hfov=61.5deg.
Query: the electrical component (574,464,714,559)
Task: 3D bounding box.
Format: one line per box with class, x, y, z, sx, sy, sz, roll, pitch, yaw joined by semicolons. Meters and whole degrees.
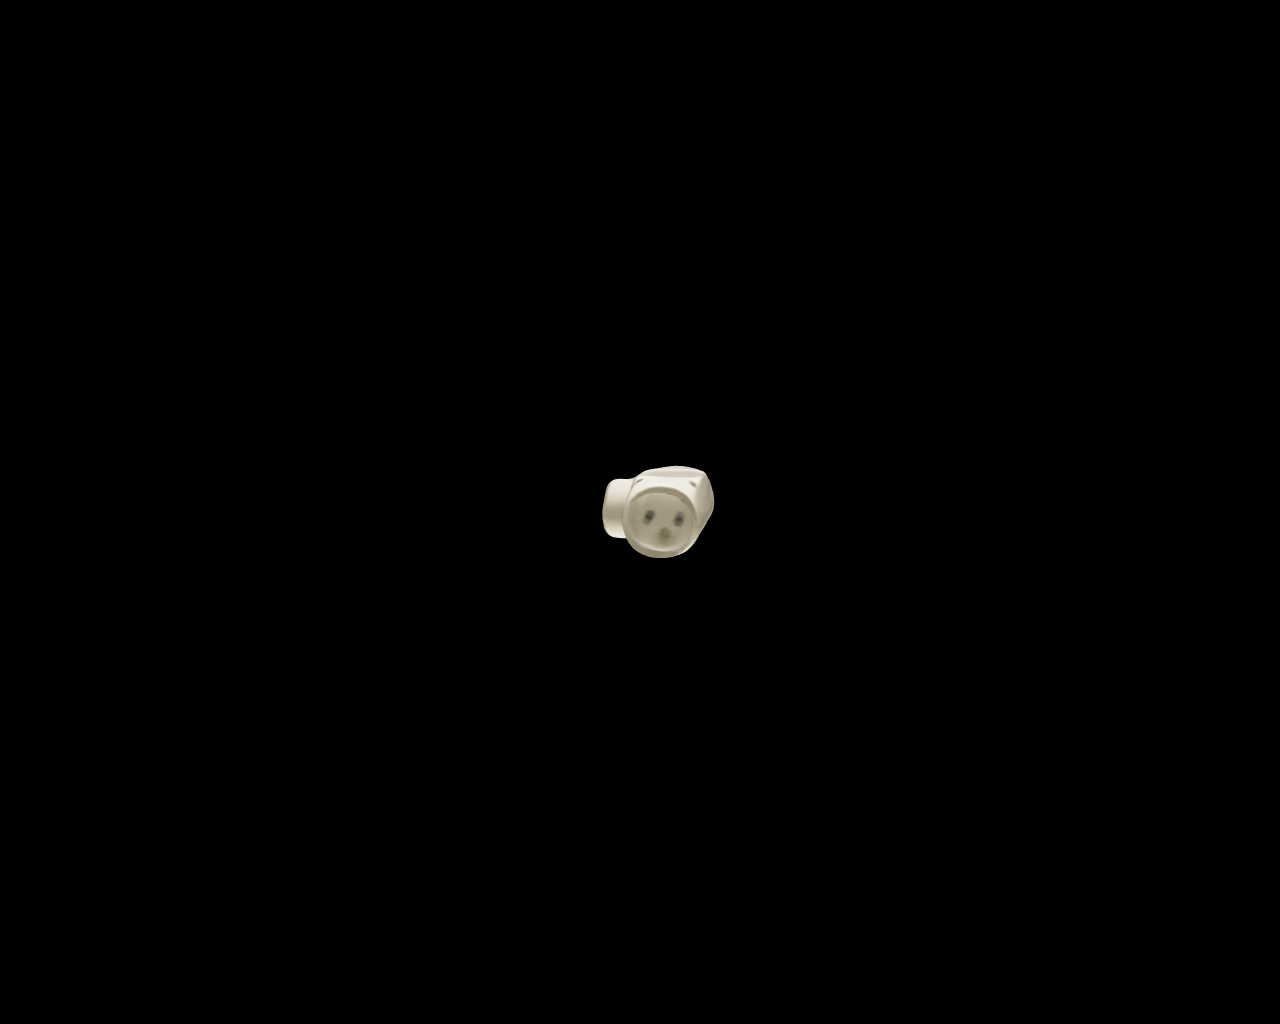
electrical component;0.001;-0.003;0.650;0.079;0.043;0.077;2;12;11
